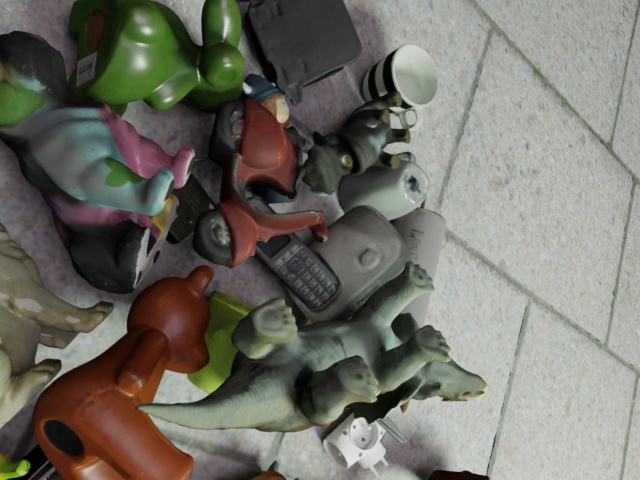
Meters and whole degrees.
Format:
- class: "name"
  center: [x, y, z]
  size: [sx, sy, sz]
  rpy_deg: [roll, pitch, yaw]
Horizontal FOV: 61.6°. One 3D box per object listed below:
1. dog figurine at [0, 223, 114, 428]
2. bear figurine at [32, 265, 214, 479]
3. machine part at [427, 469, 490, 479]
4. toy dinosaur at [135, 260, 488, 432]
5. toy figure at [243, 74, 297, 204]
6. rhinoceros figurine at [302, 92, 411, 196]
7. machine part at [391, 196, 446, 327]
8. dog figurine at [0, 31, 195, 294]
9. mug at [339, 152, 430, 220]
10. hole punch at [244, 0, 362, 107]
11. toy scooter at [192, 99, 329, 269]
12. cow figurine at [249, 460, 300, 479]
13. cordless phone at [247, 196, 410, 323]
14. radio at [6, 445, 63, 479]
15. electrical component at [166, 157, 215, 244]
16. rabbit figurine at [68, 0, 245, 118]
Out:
- class: "dog figurine"
  center: [-0.291, 0.049, 0.418]
  size: [0.190, 0.121, 0.172]
  rpy_deg: [47, 32, -17]
- class: "bear figurine"
  center: [-0.146, 0.119, 0.474]
  size: [0.132, 0.120, 0.196]
  rpy_deg: [54, 30, -8]
- class: "machine part"
  center: [0.170, 0.416, 0.680]
  size: [0.201, 0.087, 0.200]
  rpy_deg: [-15, 98, -58]
- class: "toy dinosaur"
  center: [0.001, 0.128, 0.518]
  size: [0.405, 0.192, 0.131]
  rpy_deg: [-2, 52, -36]
- class: "toy figure"
  center: [-0.058, -0.119, 0.633]
  size: [0.058, 0.064, 0.154]
  rpy_deg: [-8, 95, -14]
- class: "rhinoceros figurine"
  center: [0.042, -0.121, 0.664]
  size: [0.190, 0.112, 0.073]
  rpy_deg: [-51, 131, -47]
- class: "machine part"
  center: [0.117, 0.045, 0.724]
  size: [0.079, 0.079, 0.243]
  rpy_deg: [26, 72, -30]
- class: "dog figurine"
  center: [-0.234, -0.068, 0.478]
  size: [0.219, 0.191, 0.108]
  rpy_deg: [26, 28, -6]
- class: "mug"
  center: [0.095, -0.072, 0.703]
  size: [0.080, 0.107, 0.109]
  rpy_deg: [50, 63, -22]
- class: "hole punch"
  center: [-0.024, -0.247, 0.663]
  size: [0.116, 0.092, 0.142]
  rpy_deg: [-25, 104, -6]
- class: "toy scooter"
  center: [-0.052, -0.055, 0.555]
  size: [0.135, 0.075, 0.184]
  rpy_deg: [10, 70, -15]
- class: "cow figurine"
  center: [-0.045, 0.335, 0.583]
  size: [0.127, 0.085, 0.194]
  rpy_deg: [-45, 108, -23]
- class: "cordless phone"
  center: [-0.001, -0.002, 0.623]
  size: [0.146, 0.089, 0.184]
  rpy_deg: [-41, 108, 8]
- class: "radio"
  center: [-0.200, 0.290, 0.485]
  size: [0.131, 0.073, 0.229]
  rpy_deg: [-48, 112, -28]
- class: "electrical component"
  center: [-0.142, -0.041, 0.574]
  size: [0.078, 0.045, 0.102]
  rpy_deg: [-38, 106, -33]
- class: "rabbit figurine"
  center: [-0.142, -0.186, 0.541]
  size: [0.170, 0.159, 0.121]
  rpy_deg: [6, 72, -49]
